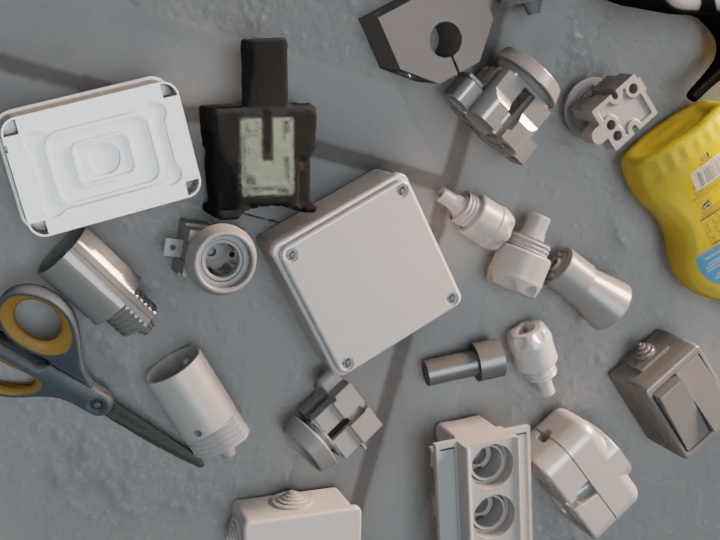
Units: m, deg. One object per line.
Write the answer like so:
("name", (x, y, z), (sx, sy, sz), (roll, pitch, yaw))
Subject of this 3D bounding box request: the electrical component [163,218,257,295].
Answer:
("electrical component", (-0.098, -0.010, 0.726), (0.066, 0.055, 0.048), (8, 99, -22))

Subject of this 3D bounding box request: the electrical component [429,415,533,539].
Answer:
("electrical component", (0.091, 0.180, 0.835), (0.079, 0.063, 0.121), (-8, 104, -19))

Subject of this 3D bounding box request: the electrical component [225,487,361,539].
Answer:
("electrical component", (-0.049, 0.212, 0.796), (0.100, 0.048, 0.099), (-3, 103, -20))

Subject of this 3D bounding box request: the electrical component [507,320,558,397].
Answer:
("electrical component", (0.139, 0.072, 0.846), (0.035, 0.035, 0.061), (-28, 112, -14))

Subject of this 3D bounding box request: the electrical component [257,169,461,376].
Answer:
("electrical component", (0.000, 0.000, 0.765), (0.109, 0.056, 0.108), (-31, 111, -12))

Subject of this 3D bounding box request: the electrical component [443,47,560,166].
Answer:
("electrical component", (0.107, -0.123, 0.780), (0.078, 0.058, 0.057), (41, 88, -23))

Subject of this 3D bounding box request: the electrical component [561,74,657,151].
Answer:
("electrical component", (0.184, -0.120, 0.811), (0.066, 0.055, 0.048), (-42, 112, -9))

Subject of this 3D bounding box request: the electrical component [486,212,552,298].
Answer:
("electrical component", (0.125, -0.013, 0.818), (0.043, 0.043, 0.062), (21, 92, -24))

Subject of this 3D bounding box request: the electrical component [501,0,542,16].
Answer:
("electrical component", (0.117, -0.223, 0.770), (0.043, 0.043, 0.081), (-19, 108, -17))

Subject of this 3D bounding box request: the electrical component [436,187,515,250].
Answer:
("electrical component", (0.083, -0.042, 0.801), (0.061, 0.035, 0.035), (30, 90, -21))

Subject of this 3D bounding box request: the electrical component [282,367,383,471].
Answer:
("electrical component", (-0.023, 0.113, 0.787), (0.055, 0.048, 0.066), (-43, 113, -16))

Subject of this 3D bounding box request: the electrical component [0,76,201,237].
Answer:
("electrical component", (-0.167, -0.074, 0.685), (0.113, 0.057, 0.078), (-17, 107, -17))

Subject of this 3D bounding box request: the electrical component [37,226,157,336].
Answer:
("electrical component", (-0.168, 0.014, 0.710), (0.043, 0.043, 0.081), (-46, 113, -6))

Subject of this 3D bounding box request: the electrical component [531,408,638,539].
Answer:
("electrical component", (0.178, 0.161, 0.870), (0.059, 0.054, 0.095), (-41, 112, -8))

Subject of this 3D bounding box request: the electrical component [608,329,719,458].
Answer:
("electrical component", (0.256, 0.097, 0.882), (0.062, 0.061, 0.096), (-39, 112, -9))

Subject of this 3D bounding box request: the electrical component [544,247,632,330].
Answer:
("electrical component", (0.175, 0.012, 0.844), (0.065, 0.044, 0.044), (35, 88, -19))

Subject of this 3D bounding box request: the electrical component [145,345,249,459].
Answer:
("electrical component", (-0.111, 0.098, 0.750), (0.043, 0.043, 0.081), (-33, 111, -12))
